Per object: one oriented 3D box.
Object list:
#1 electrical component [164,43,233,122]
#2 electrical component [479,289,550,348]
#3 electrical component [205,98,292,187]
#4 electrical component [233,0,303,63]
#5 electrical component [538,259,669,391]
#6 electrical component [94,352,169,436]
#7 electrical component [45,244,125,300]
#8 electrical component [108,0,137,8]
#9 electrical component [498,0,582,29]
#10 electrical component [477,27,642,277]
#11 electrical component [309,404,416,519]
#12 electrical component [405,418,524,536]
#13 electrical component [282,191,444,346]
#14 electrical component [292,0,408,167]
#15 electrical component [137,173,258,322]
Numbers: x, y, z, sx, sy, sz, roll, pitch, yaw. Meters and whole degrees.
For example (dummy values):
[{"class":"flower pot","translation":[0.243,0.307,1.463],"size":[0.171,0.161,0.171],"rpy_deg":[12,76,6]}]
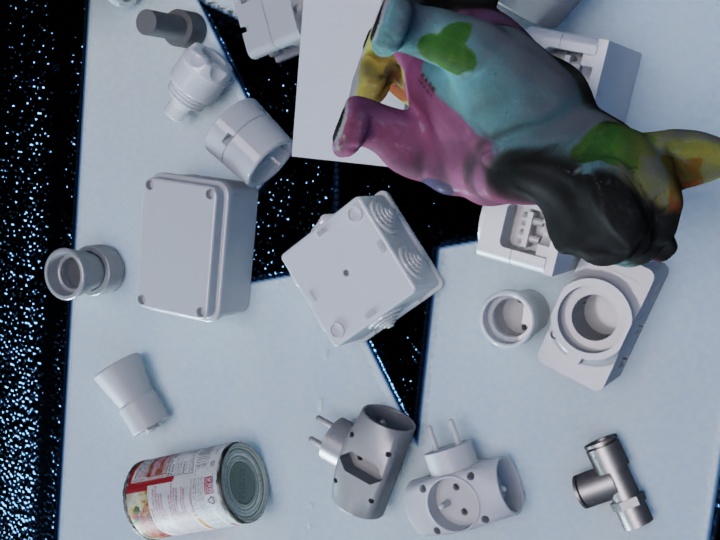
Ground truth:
[{"class":"electrical component","translation":[-0.135,-0.148,0.870],"size":[0.043,0.043,0.062],"rpy_deg":[47,114,15]},{"class":"electrical component","translation":[0.111,0.032,0.760],"size":[0.040,0.046,0.040],"rpy_deg":[3,97,27]},{"class":"electrical component","translation":[-0.085,-0.099,0.844],"size":[0.047,0.055,0.055],"rpy_deg":[45,113,13]},{"class":"electrical component","translation":[-0.061,-0.211,0.821],"size":[0.056,0.050,0.089],"rpy_deg":[-16,88,28]},{"class":"electrical component","translation":[0.164,0.030,0.727],"size":[0.050,0.056,0.089],"rpy_deg":[28,107,22]},{"class":"electrical component","translation":[-0.195,0.110,0.929],"size":[0.044,0.044,0.065],"rpy_deg":[-34,85,26]},{"class":"electrical component","translation":[-0.237,0.001,0.931],"size":[0.045,0.055,0.045],"rpy_deg":[3,97,27]},{"class":"electrical component","translation":[-0.209,-0.252,0.902],"size":[0.035,0.035,0.061],"rpy_deg":[-44,73,24]},{"class":"electrical component","translation":[0.110,-0.206,0.708],"size":[0.099,0.099,0.064],"rpy_deg":[44,119,17]},{"class":"electrical component","translation":[0.129,-0.079,0.715],"size":[0.062,0.089,0.150],"rpy_deg":[17,103,25]},{"class":"electrical component","translation":[-0.005,0.139,0.832],"size":[0.079,0.043,0.077],"rpy_deg":[25,106,24]},{"class":"electrical component","translation":[0.071,0.150,0.794],"size":[0.077,0.044,0.079],"rpy_deg":[-21,85,28]},{"class":"electrical component","translation":[0.000,0.000,0.812],"size":[0.100,0.048,0.099],"rpy_deg":[-36,79,25]},{"class":"electrical component","translation":[0.009,-0.153,0.785],"size":[0.089,0.062,0.150],"rpy_deg":[9,99,26]},{"class":"electrical component","translation":[-0.133,-0.020,0.874],"size":[0.078,0.057,0.113],"rpy_deg":[10,100,26]}]
